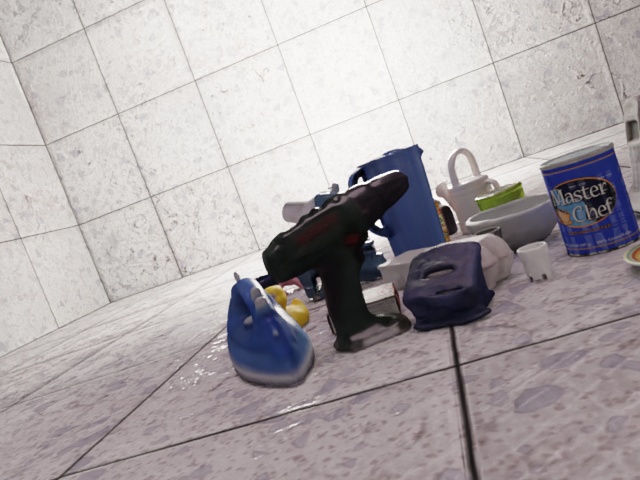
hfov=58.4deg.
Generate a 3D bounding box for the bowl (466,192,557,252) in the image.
[{"bbox_3d":[0.345,-0.023,1.002,0.167,0.075,0.167,-20,5,2],"label":"bowl"}]

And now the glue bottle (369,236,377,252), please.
[{"bbox_3d":[0.082,-0.014,1.383,0.078,0.173,0.037,-16,7,38],"label":"glue bottle"}]

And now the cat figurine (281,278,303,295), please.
[{"bbox_3d":[-0.073,0.068,1.428,0.128,0.118,0.067,-22,6,-16],"label":"cat figurine"}]

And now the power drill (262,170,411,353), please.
[{"bbox_3d":[0.046,0.036,0.788,0.230,0.208,0.075,-21,5,-9],"label":"power drill"}]

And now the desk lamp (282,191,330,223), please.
[{"bbox_3d":[-0.010,-0.015,1.518,0.202,0.213,0.118,-16,7,41],"label":"desk lamp"}]

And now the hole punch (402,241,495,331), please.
[{"bbox_3d":[0.166,0.058,0.751,0.108,0.091,0.101,-17,6,30],"label":"hole punch"}]

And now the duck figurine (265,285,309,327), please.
[{"bbox_3d":[-0.071,0.122,1.028,0.077,0.086,0.105,-16,7,40],"label":"duck figurine"}]

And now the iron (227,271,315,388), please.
[{"bbox_3d":[-0.083,0.116,0.826,0.119,0.141,0.258,-22,5,-16],"label":"iron"}]

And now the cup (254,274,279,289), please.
[{"bbox_3d":[-0.120,0.125,1.141,0.092,0.095,0.117,-23,6,-28],"label":"cup"}]

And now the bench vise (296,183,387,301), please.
[{"bbox_3d":[0.013,0.005,1.185,0.207,0.220,0.121,-21,5,-8],"label":"bench vise"}]

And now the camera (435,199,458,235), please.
[{"bbox_3d":[0.243,-0.040,1.428,0.137,0.101,0.142,-24,6,-32],"label":"camera"}]

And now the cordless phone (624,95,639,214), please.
[{"bbox_3d":[0.511,-0.131,0.864,0.094,0.185,0.147,-20,5,-1],"label":"cordless phone"}]

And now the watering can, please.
[{"bbox_3d":[0.342,-0.118,1.339,0.172,0.194,0.101,-16,7,36],"label":"watering can"}]

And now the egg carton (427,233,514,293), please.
[{"bbox_3d":[0.213,0.041,0.870,0.150,0.069,0.107,-15,7,45],"label":"egg carton"}]
